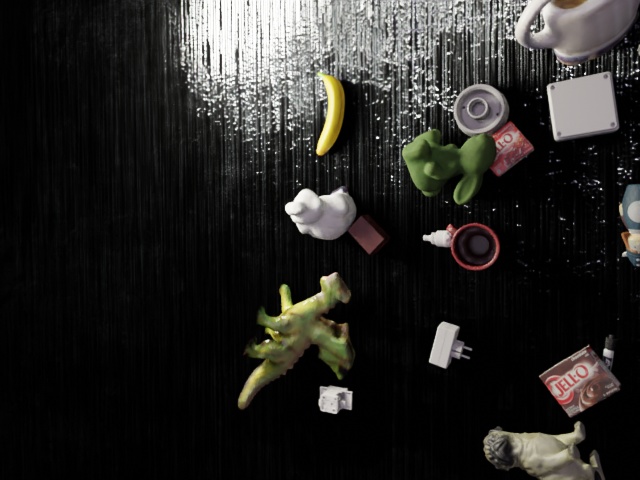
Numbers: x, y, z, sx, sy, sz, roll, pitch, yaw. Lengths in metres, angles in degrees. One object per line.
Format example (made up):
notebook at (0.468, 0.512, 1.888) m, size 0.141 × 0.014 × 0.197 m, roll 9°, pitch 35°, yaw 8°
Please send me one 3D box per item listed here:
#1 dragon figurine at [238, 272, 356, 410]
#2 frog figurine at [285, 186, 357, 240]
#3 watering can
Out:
dragon figurine at (-0.039, 0.256, 1.216) m, size 0.243 × 0.123 × 0.407 m, roll 19°, pitch 101°, yaw 15°
frog figurine at (0.003, -0.058, 1.150) m, size 0.136 × 0.160 × 0.123 m, roll -19°, pitch 87°, yaw 25°
watering can at (0.505, -0.430, 0.880) m, size 0.344 × 0.222 × 0.106 m, roll -31°, pitch 63°, yaw 21°
